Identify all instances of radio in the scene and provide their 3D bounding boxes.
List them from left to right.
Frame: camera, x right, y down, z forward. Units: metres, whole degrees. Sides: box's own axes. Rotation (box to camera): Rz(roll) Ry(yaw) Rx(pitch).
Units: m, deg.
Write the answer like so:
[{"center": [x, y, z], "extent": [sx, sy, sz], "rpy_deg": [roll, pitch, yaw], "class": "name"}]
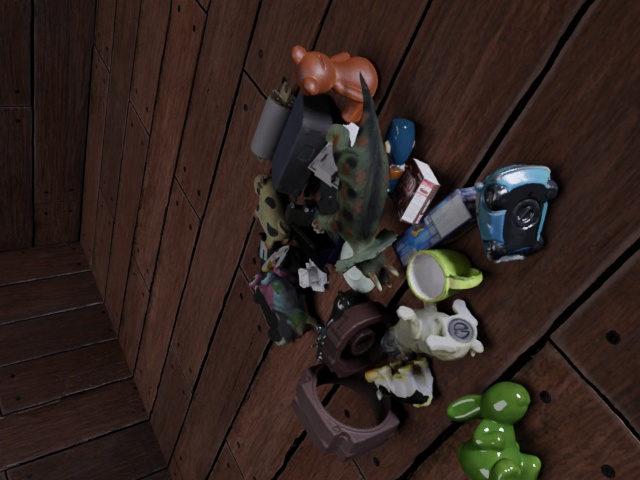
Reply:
[{"center": [-0.046, -0.218, 1.243], "extent": [0.131, 0.073, 0.229], "rpy_deg": [-97, 25, -43], "class": "radio"}]

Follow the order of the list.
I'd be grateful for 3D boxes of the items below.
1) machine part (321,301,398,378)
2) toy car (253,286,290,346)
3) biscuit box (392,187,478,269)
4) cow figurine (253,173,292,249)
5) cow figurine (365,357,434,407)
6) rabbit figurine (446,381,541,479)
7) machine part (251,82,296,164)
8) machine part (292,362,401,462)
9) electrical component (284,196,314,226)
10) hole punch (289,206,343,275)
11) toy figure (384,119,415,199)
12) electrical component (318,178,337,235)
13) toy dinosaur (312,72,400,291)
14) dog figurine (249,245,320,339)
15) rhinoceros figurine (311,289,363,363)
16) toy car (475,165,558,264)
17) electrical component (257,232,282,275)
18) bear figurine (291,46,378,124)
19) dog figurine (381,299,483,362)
[{"center": [0.083, 0.208, 1.131], "extent": [0.056, 0.179, 0.179], "rpy_deg": [46, 133, 40], "class": "machine part"}, {"center": [-0.131, 0.201, 1.520], "extent": [0.073, 0.056, 0.202], "rpy_deg": [-42, 66, 43], "class": "toy car"}, {"center": [0.216, -0.018, 0.980], "extent": [0.202, 0.063, 0.059], "rpy_deg": [-45, 63, 49], "class": "biscuit box"}, {"center": [-0.127, -0.090, 1.416], "extent": [0.127, 0.085, 0.195], "rpy_deg": [-50, 56, 54], "class": "cow figurine"}, {"center": [0.167, 0.303, 1.128], "extent": [0.167, 0.068, 0.098], "rpy_deg": [-25, 84, 55], "class": "cow figurine"}, {"center": [0.307, 0.322, 0.926], "extent": [0.159, 0.121, 0.170], "rpy_deg": [16, 93, 59], "class": "rabbit figurine"}, {"center": [-0.117, -0.288, 1.359], "extent": [0.079, 0.079, 0.243], "rpy_deg": [57, 138, 28], "class": "machine part"}, {"center": [0.059, 0.358, 1.171], "extent": [0.202, 0.201, 0.087], "rpy_deg": [52, 133, 34], "class": "machine part"}, {"center": [-0.046, -0.057, 1.330], "extent": [0.045, 0.078, 0.102], "rpy_deg": [-109, 34, -48], "class": "electrical component"}, {"center": [-0.003, -0.004, 1.277], "extent": [0.142, 0.092, 0.115], "rpy_deg": [42, 161, 28], "class": "hole punch"}, {"center": [0.149, -0.154, 1.039], "extent": [0.058, 0.064, 0.154], "rpy_deg": [-90, 6, -61], "class": "toy figure"}, {"center": [0.056, -0.078, 1.166], "extent": [0.115, 0.058, 0.134], "rpy_deg": [-1, 97, 39], "class": "electrical component"}, {"center": [0.079, -0.092, 0.992], "extent": [0.192, 0.131, 0.404], "rpy_deg": [-141, 47, -56], "class": "toy dinosaur"}, {"center": [-0.067, 0.145, 1.387], "extent": [0.108, 0.191, 0.219], "rpy_deg": [-15, 120, 51], "class": "dog figurine"}, {"center": [0.045, 0.202, 1.230], "extent": [0.073, 0.112, 0.190], "rpy_deg": [42, 122, 38], "class": "rhinoceros figurine"}, {"center": [0.295, -0.050, 0.845], "extent": [0.103, 0.109, 0.161], "rpy_deg": [-118, 20, -60], "class": "toy car"}, {"center": [-0.138, 0.042, 1.494], "extent": [0.075, 0.048, 0.119], "rpy_deg": [24, 118, 50], "class": "electrical component"}, {"center": [0.017, -0.308, 1.067], "extent": [0.132, 0.196, 0.120], "rpy_deg": [-43, 67, 51], "class": "bear figurine"}, {"center": [0.210, 0.196, 1.029], "extent": [0.172, 0.121, 0.190], "rpy_deg": [46, 151, 27], "class": "dog figurine"}]
